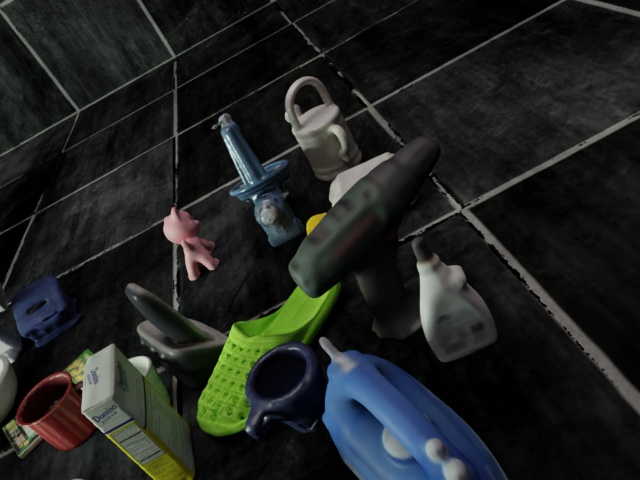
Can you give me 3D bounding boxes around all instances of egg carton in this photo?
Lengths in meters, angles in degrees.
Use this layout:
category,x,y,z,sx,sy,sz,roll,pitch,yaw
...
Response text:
category,x,y,z,sx,sy,sz,roll,pitch,yaw
egg carton,0.087,-0.082,0.949,0.150,0.070,0.107,-24,34,10

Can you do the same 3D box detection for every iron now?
category,x,y,z,sx,sy,sz,roll,pitch,yaw
iron,0.087,0.185,0.529,0.119,0.142,0.257,-40,34,-14

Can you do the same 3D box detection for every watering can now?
category,x,y,z,sx,sy,sz,roll,pitch,yaw
watering can,-0.008,-0.216,1.087,0.172,0.194,0.101,4,46,41

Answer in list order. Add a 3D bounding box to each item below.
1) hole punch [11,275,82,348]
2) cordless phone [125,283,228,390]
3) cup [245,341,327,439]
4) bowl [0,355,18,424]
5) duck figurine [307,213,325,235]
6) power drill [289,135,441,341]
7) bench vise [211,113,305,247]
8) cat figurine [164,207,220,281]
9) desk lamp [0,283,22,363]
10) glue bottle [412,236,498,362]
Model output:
category,x,y,z,sx,sy,sz,roll,pitch,yaw
hole punch,-0.540,0.138,1.126,0.109,0.091,0.100,-34,33,-6
cordless phone,-0.222,0.114,0.823,0.147,0.185,0.094,11,51,45
cup,-0.033,0.190,0.658,0.091,0.095,0.118,1,45,39
bowl,-0.581,0.284,0.978,0.167,0.075,0.167,-20,34,15
duck figurine,0.008,0.003,0.883,0.077,0.086,0.104,-14,37,24
power drill,0.082,0.014,0.699,0.230,0.209,0.075,-37,34,-10
bench vise,-0.100,-0.112,0.998,0.121,0.220,0.206,-37,34,-10
cat figurine,-0.249,-0.005,1.064,0.067,0.118,0.127,-32,33,-2
desk lamp,-0.670,0.155,1.092,0.203,0.214,0.117,-37,34,-11
glue bottle,0.136,0.061,0.627,0.078,0.173,0.037,-24,34,10
